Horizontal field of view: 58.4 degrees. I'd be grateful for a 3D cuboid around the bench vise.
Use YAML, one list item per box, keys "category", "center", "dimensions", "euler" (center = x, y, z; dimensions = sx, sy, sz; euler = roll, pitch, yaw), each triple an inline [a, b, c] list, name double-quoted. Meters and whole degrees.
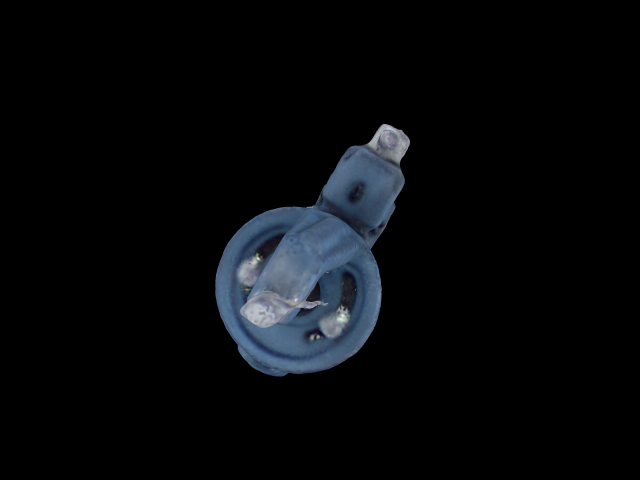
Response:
- category: "bench vise"
  center: [-0.008, -0.002, 0.400]
  dimensions: [0.121, 0.220, 0.207]
  euler: [14, 81, 2]
